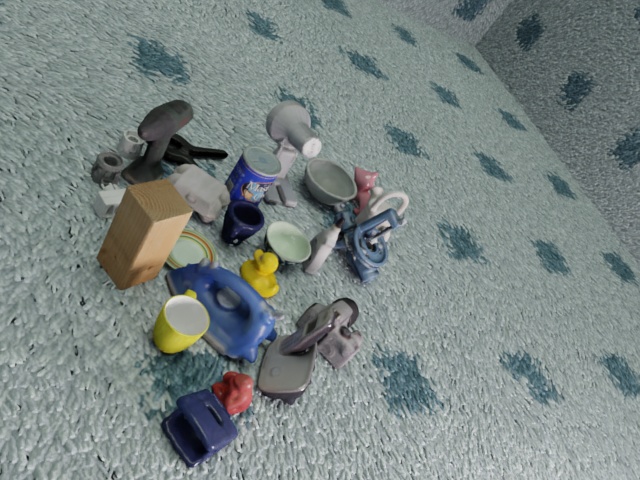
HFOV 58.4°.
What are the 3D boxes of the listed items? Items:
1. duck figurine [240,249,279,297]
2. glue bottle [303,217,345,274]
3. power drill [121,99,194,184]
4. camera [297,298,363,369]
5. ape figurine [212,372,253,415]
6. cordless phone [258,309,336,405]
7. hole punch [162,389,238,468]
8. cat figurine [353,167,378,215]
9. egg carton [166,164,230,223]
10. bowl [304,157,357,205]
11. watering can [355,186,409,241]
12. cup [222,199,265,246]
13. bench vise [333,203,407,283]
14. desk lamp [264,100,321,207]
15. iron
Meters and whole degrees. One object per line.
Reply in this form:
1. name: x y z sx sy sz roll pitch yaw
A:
1. duck figurine: -0.122 0.069 1.278 0.078 0.086 0.104 -18 64 -48
2. glue bottle: 0.013 0.005 1.385 0.037 0.173 0.078 20 40 -23
3. power drill: -0.363 -0.215 1.269 0.076 0.208 0.230 32 37 -8
4. camera: 0.047 0.188 1.284 0.143 0.100 0.137 47 37 11
5. ape figurine: -0.151 0.271 1.037 0.076 0.092 0.078 34 37 -7
6. cordless phone: -0.037 0.219 1.109 0.094 0.185 0.147 28 38 -14
7. hole punch: -0.195 0.305 0.965 0.108 0.091 0.101 50 38 15
8. cat figurine: 0.135 -0.151 1.699 0.067 0.117 0.127 1 51 -40
9. egg carton: -0.287 -0.111 1.340 0.150 0.069 0.107 34 37 -7
10. bowl: 0.019 -0.155 1.640 0.168 0.074 0.167 23 39 -20
11. watering can: 0.163 -0.073 1.577 0.101 0.193 0.172 -5 55 -43
12. cup: -0.190 -0.024 1.311 0.092 0.095 0.118 33 37 -7
13. bench vise: 0.112 -0.022 1.459 0.207 0.219 0.122 41 37 3
14. desk lamp: -0.082 -0.234 1.522 0.118 0.213 0.203 4 48 -37
15. iron: -0.187 0.113 1.130 0.258 0.141 0.119 41 37 3
